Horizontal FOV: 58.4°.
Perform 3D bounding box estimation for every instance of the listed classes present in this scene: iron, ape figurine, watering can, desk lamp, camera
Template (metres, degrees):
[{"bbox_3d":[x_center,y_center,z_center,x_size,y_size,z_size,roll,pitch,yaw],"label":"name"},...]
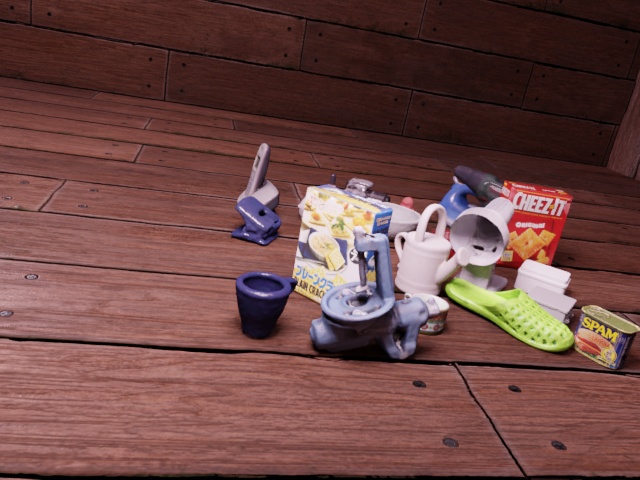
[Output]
[{"bbox_3d":[0.473,-0.091,1.721,0.119,0.141,0.257,-7,26,-40],"label":"iron"},{"bbox_3d":[0.242,-0.079,1.641,0.077,0.092,0.076,27,25,38],"label":"ape figurine"},{"bbox_3d":[0.235,0.019,1.220,0.172,0.194,0.101,18,21,19],"label":"watering can"},{"bbox_3d":[0.360,0.017,1.261,0.117,0.213,0.204,21,22,27],"label":"desk lamp"},{"bbox_3d":[0.135,-0.120,1.687,0.136,0.101,0.143,14,20,10],"label":"camera"}]

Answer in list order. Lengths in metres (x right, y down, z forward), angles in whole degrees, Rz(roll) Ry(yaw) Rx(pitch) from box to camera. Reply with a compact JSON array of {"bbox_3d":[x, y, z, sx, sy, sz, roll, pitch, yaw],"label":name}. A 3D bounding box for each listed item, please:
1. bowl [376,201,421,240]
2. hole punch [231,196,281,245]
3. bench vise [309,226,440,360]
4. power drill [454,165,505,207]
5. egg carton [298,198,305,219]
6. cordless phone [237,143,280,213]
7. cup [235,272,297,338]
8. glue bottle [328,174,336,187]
[{"bbox_3d":[0.187,-0.044,1.543,0.167,0.075,0.167,9,20,-3],"label":"bowl"},{"bbox_3d":[-0.146,-0.049,1.363,0.101,0.091,0.109,14,20,11],"label":"hole punch"},{"bbox_3d":[0.095,0.082,0.940,0.208,0.220,0.121,-2,23,-31],"label":"bench vise"},{"bbox_3d":[0.455,-0.080,1.583,0.228,0.208,0.076,21,22,26],"label":"power drill"},{"bbox_3d":[0.018,-0.082,1.568,0.107,0.069,0.151,26,25,36],"label":"egg carton"},{"bbox_3d":[-0.154,-0.154,1.507,0.094,0.185,0.147,0,22,-26],"label":"cordless phone"},{"bbox_3d":[-0.090,0.109,0.955,0.118,0.095,0.091,-10,29,-45],"label":"cup"},{"bbox_3d":[0.018,-0.080,1.410,0.078,0.173,0.037,1,22,-25],"label":"glue bottle"}]
